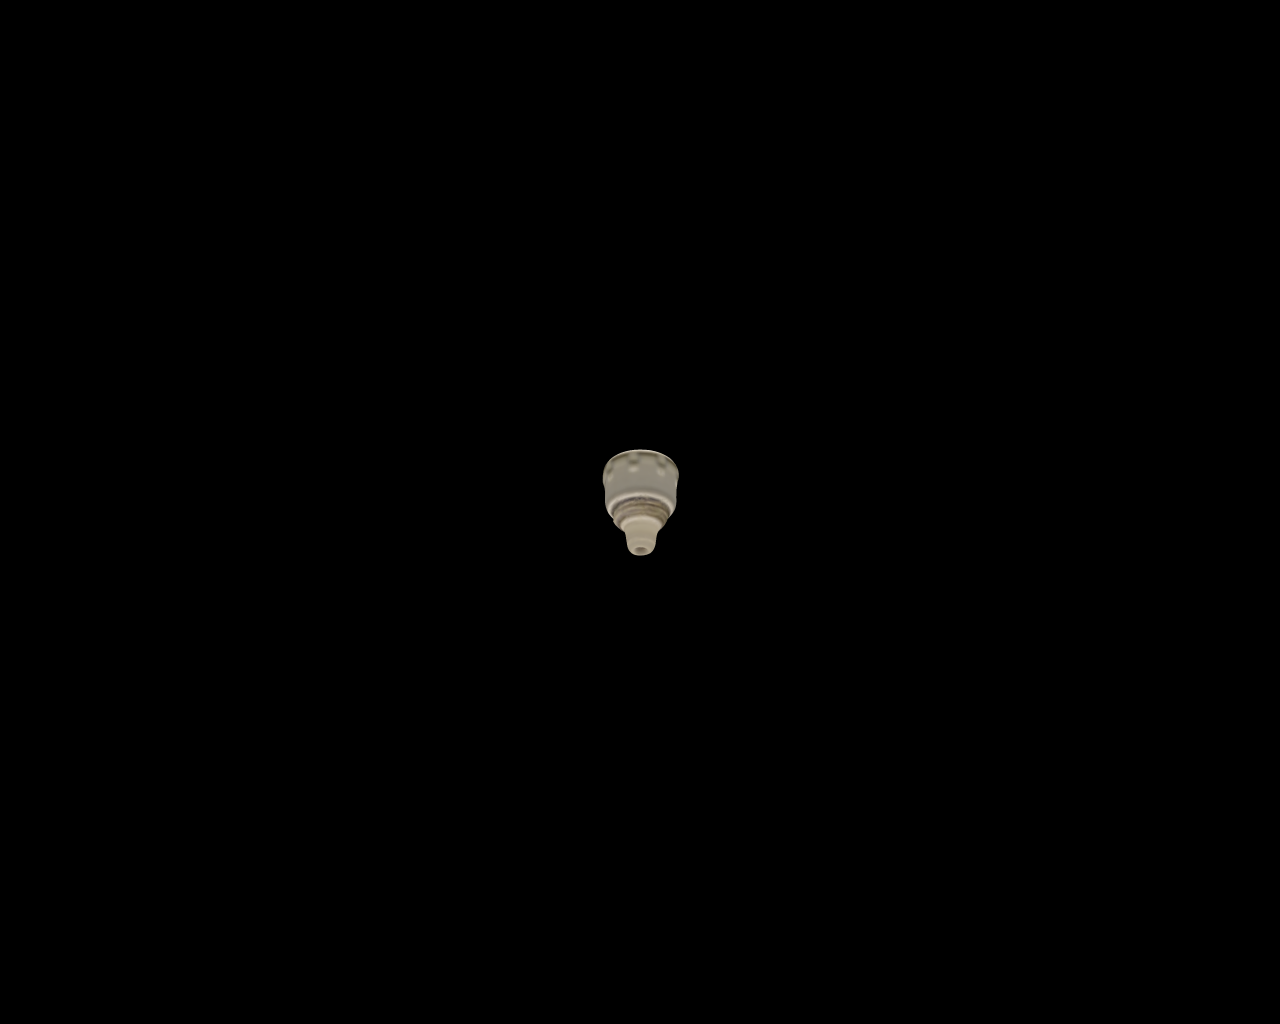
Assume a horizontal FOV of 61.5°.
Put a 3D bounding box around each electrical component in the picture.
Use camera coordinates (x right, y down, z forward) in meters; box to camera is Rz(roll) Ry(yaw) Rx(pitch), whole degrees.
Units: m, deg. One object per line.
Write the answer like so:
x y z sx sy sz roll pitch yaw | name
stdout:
0.001 -0.003 0.650 0.048 0.062 0.048 0 -30 0 | electrical component
